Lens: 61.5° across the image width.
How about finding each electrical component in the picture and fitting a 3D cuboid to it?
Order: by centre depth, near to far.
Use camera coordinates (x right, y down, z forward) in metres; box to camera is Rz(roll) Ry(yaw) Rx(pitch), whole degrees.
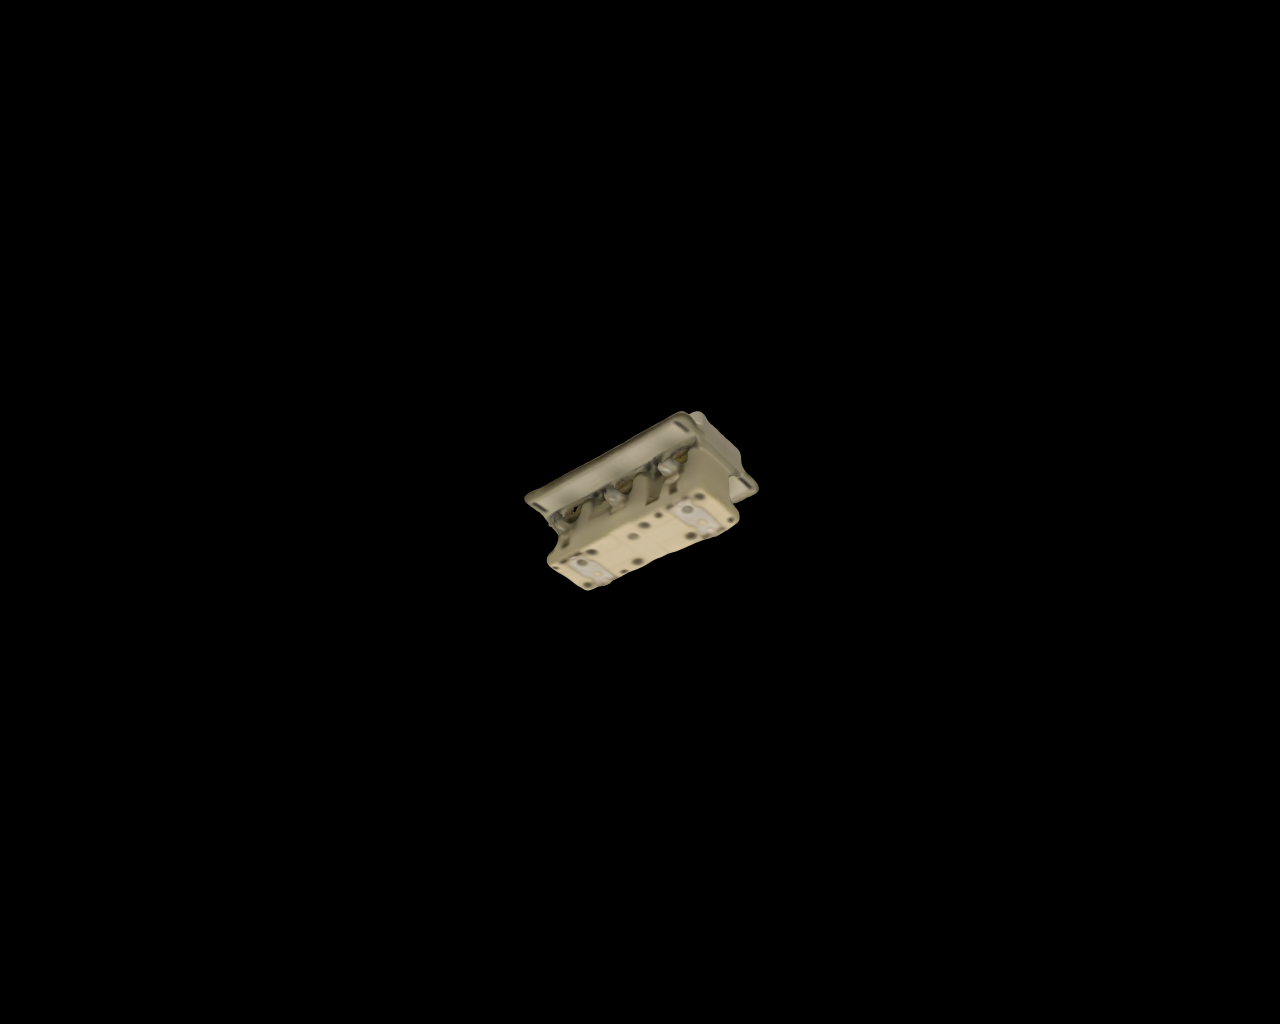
[{"bbox_3d":[0.001,-0.003,0.650,0.121,0.063,0.078,-25,-45,28],"label":"electrical component"}]
